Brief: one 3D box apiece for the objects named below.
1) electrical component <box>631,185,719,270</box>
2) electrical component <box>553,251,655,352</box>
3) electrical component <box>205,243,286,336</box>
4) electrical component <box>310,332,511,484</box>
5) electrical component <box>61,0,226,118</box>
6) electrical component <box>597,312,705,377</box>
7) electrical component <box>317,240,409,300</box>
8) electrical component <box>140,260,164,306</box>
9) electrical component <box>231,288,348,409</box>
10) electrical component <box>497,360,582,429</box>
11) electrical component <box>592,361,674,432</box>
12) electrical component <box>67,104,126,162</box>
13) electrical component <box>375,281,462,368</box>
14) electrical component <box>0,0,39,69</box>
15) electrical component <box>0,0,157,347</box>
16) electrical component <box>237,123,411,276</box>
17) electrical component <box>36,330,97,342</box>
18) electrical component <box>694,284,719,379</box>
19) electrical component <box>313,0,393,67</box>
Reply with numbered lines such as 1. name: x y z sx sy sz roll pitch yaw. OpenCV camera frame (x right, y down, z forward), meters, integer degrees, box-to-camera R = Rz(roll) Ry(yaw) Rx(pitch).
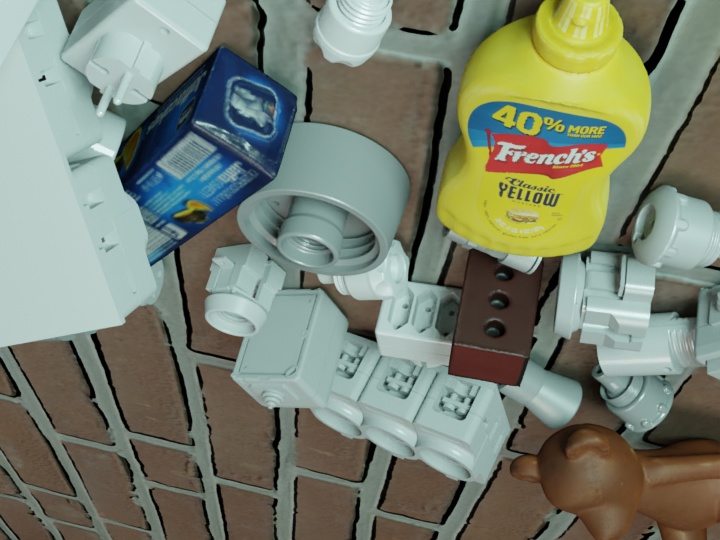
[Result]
1. electrical component: 0.194 -0.020 0.629 0.062 0.048 0.048 14 152 -13
2. electrical component: 0.158 0.019 0.701 0.057 0.058 0.078 7 151 9
3. electrical component: -0.090 0.016 0.813 0.048 0.055 0.066 -7 145 34
4. electrical component: 0.038 0.115 0.887 0.150 0.061 0.089 18 155 25
5. electrical component: -0.123 -0.115 0.575 0.047 0.075 0.083 33 146 -30
6. electrical component: 0.211 0.051 0.747 0.081 0.043 0.043 -6 145 32
7. electrical component: 0.000 0.000 0.756 0.062 0.043 0.043 -2 147 31
8. electrical component: -0.189 0.004 0.850 0.055 0.045 0.045 7 150 12
9. electrical component: -0.054 0.069 0.848 0.062 0.096 0.061 -2 147 28
10. electrical component: 0.139 0.093 0.860 0.065 0.044 0.044 31 148 -18
11. electrical component: 0.204 0.091 0.822 0.062 0.048 0.048 37 145 -21
12. electrical component: -0.180 -0.082 0.685 0.047 0.055 0.055 21 151 -19
13. electrical component: 0.051 0.049 0.814 0.066 0.047 0.076 8 151 12
14. electrical component: -0.197 -0.148 0.514 0.057 0.113 0.078 5 150 23
15. electrical component: -0.201 -0.056 0.627 0.105 0.060 0.186 -11 107 19
16. electrical component: -0.026 -0.037 0.685 0.108 0.060 0.108 11 151 6
17. electrical component: -0.268 0.042 0.954 0.081 0.043 0.043 -4 146 30
18. electrical component: 0.261 0.044 0.693 0.096 0.061 0.062 30 148 -26
19. electrical component: 0.000 -0.130 0.534 0.035 0.035 0.061 21 148 -11
